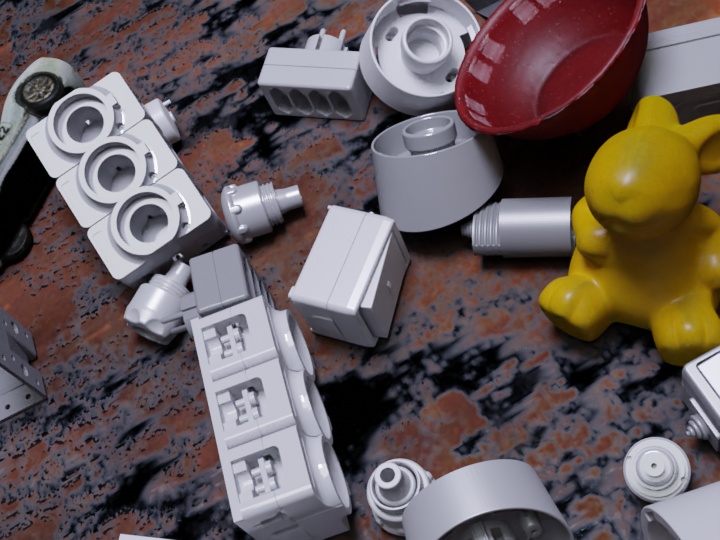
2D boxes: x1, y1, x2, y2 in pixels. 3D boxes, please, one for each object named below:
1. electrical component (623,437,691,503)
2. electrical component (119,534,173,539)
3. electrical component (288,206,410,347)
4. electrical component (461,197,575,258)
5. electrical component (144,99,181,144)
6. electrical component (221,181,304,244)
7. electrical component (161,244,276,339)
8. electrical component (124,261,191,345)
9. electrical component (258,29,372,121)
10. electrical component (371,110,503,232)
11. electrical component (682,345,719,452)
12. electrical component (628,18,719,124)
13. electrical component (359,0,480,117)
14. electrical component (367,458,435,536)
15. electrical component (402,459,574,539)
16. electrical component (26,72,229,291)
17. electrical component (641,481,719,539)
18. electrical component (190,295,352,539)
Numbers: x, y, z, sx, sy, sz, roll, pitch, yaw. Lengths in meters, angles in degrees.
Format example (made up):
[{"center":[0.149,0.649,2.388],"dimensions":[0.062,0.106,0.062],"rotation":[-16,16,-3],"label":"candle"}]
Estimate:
[{"center":[0.183,0.123,0.662],"dimensions":[0.040,0.078,0.040],"rotation":[-4,75,17],"label":"electrical component"},{"center":[-0.085,0.227,0.687],"dimensions":[0.150,0.061,0.089],"rotation":[2,62,17],"label":"electrical component"},{"center":[0.000,0.000,0.790],"dimensions":[0.061,0.061,0.096],"rotation":[14,66,23],"label":"electrical component"},{"center":[0.114,-0.031,0.784],"dimensions":[0.081,0.043,0.043],"rotation":[-1,62,16],"label":"electrical component"},{"center":[-0.191,-0.115,0.922],"dimensions":[0.078,0.040,0.040],"rotation":[-28,58,0],"label":"electrical component"},{"center":[-0.076,-0.050,0.852],"dimensions":[0.062,0.048,0.048],"rotation":[-17,58,-1],"label":"electrical component"},{"center":[-0.108,0.030,0.791],"dimensions":[0.076,0.083,0.047],"rotation":[-18,58,6],"label":"electrical component"},{"center":[-0.151,0.023,0.832],"dimensions":[0.043,0.043,0.062],"rotation":[17,66,24],"label":"electrical component"},{"center":[-0.031,-0.172,0.903],"dimensions":[0.083,0.047,0.075],"rotation":[7,66,20],"label":"electrical component"},{"center":[0.057,-0.079,0.811],"dimensions":[0.099,0.064,0.099],"rotation":[-12,25,6],"label":"electrical component"},{"center":[0.247,0.077,0.675],"dimensions":[0.096,0.061,0.061],"rotation":[-29,58,-1],"label":"electrical component"},{"center":[0.255,-0.138,0.783],"dimensions":[0.113,0.078,0.057],"rotation":[-11,62,10],"label":"electrical component"},{"center":[0.050,-0.172,0.859],"dimensions":[0.099,0.064,0.099],"rotation":[1,78,-6],"label":"electrical component"},{"center":[0.025,0.143,0.702],"dimensions":[0.048,0.062,0.048],"rotation":[-7,60,12],"label":"electrical component"},{"center":[0.076,0.163,0.658],"dimensions":[0.099,0.099,0.064],"rotation":[-24,51,3],"label":"electrical component"},{"center":[-0.187,-0.070,0.857],"dimensions":[0.089,0.061,0.150],"rotation":[-35,75,-1],"label":"electrical component"},{"center":[0.213,0.171,0.608],"dimensions":[0.060,0.108,0.108],"rotation":[-24,58,-5],"label":"electrical component"},{"center":[-0.057,0.104,0.732],"dimensions":[0.062,0.089,0.150],"rotation":[-21,58,5],"label":"electrical component"}]
